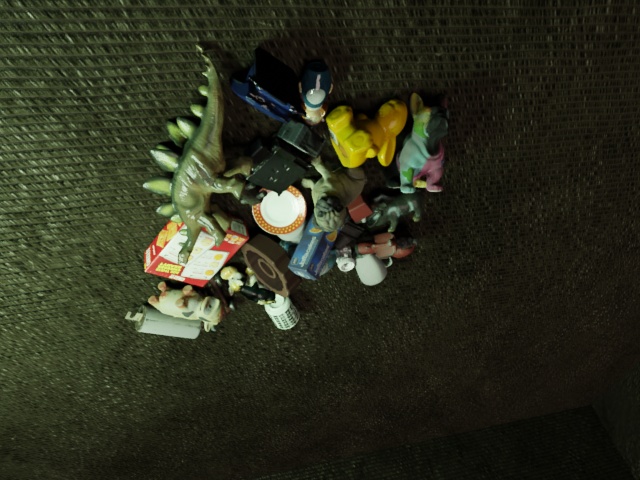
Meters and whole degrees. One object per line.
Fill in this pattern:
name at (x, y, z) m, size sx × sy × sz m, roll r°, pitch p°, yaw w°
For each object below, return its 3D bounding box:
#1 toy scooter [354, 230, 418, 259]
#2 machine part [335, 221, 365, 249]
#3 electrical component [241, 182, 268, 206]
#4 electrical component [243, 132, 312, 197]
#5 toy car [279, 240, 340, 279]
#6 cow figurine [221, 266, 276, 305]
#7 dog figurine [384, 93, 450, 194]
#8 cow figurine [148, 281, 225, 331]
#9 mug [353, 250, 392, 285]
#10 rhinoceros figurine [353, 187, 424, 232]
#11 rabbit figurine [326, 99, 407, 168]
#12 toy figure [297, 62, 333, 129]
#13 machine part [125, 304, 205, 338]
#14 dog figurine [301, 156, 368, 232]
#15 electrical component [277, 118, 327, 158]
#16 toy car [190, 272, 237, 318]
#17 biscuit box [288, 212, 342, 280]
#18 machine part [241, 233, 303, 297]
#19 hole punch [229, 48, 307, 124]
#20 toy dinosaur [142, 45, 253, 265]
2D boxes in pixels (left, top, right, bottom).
toy scooter at (0.195, 0.011, 1.443) m, size 0.184 × 0.075 × 0.135 m, roll -6°, pitch 174°, yaw -25°
machine part at (0.055, 0.001, 1.457) m, size 0.084 × 0.039 × 0.139 m, roll 20°, pitch 126°, yaw -44°
electrical component at (-0.164, -0.106, 1.233) m, size 0.063 × 0.021 × 0.094 m, roll 37°, pitch 150°, yaw -30°
electrical component at (-0.103, -0.168, 1.179) m, size 0.115 × 0.058 × 0.134 m, roll -42°, pitch 136°, yaw 24°
toy car at (-0.033, 0.045, 1.397) m, size 0.161 × 0.103 × 0.109 m, roll 25°, pitch 129°, yaw -13°
cow figurine at (-0.194, 0.128, 1.465) m, size 0.167 × 0.098 × 0.068 m, roll 17°, pitch 136°, yaw -36°
dog figurine at (0.224, -0.219, 1.216) m, size 0.108 × 0.192 × 0.219 m, roll 0°, pitch 104°, yaw -17°
cow figurine at (-0.337, 0.177, 1.413) m, size 0.195 × 0.085 × 0.127 m, roll 3°, pitch 144°, yaw 28°
mug at (0.147, 0.064, 1.532) m, size 0.110 × 0.081 × 0.107 m, roll -22°, pitch 133°, yaw 16°
rhinoceros figurine at (0.175, -0.080, 1.377) m, size 0.190 × 0.073 × 0.112 m, roll -17°, pitch 143°, yaw -2°
rabbit figurine at (0.118, -0.227, 1.155) m, size 0.173 × 0.122 × 0.162 m, roll -37°, pitch 144°, yaw -6°
toy figure at (-0.014, -0.281, 1.082) m, size 0.064 × 0.058 × 0.154 m, roll 23°, pitch 141°, yaw 11°
machine part at (-0.426, 0.231, 1.514) m, size 0.243 × 0.079 × 0.079 m, roll 14°, pitch 131°, yaw -35°
dog figurine at (0.053, -0.094, 1.221) m, size 0.172 × 0.191 × 0.121 m, roll -8°, pitch 140°, yaw -14°
electrical component at (-0.051, -0.222, 1.113) m, size 0.119 × 0.075 × 0.047 m, roll 25°, pitch 96°, yaw -45°
toy car at (-0.296, 0.159, 1.501) m, size 0.089 × 0.053 × 0.201 m, roll -13°, pitch 142°, yaw -1°
biscuit box at (-0.003, -0.004, 1.309) m, size 0.063 × 0.202 × 0.059 m, roll 11°, pitch 159°, yaw 37°
machine part at (-0.124, 0.062, 1.365) m, size 0.056 × 0.180 × 0.179 m, roll -44°, pitch 149°, yaw -25°
hole punch at (-0.103, -0.276, 1.012) m, size 0.092 × 0.116 × 0.142 m, roll -33°, pitch 139°, yaw 30°
toy dinosaur at (-0.243, -0.142, 1.086) m, size 0.198 × 0.105 × 0.470 m, roll 18°, pitch 118°, yaw -10°
